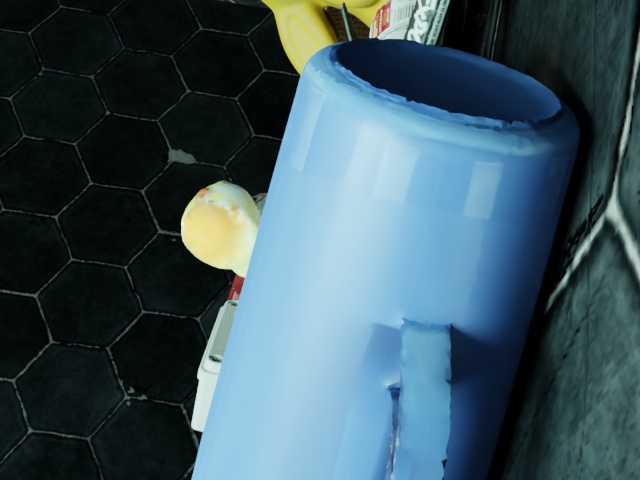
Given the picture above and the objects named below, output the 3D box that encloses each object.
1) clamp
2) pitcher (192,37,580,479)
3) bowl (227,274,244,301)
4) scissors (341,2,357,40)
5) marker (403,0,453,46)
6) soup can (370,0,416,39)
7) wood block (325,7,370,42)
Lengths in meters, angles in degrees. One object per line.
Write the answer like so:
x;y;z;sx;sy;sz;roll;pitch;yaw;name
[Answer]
0.090;-0.158;0.559;0.120;0.039;0.171;124;157;-51;clamp
0.024;0.051;0.440;0.144;0.149;0.243;-18;-51;-47;pitcher
-0.040;0.028;0.975;0.162;0.055;0.162;-159;91;-82;bowl
0.025;-0.073;0.656;0.096;0.016;0.202;5;-122;-55;scissors
0.055;-0.114;0.534;0.020;0.020;0.121;-87;13;-62;marker
0.059;-0.089;0.624;0.068;0.068;0.102;102;175;-51;soup can
0.039;-0.161;1.015;0.206;0.090;0.091;-117;36;-86;wood block
